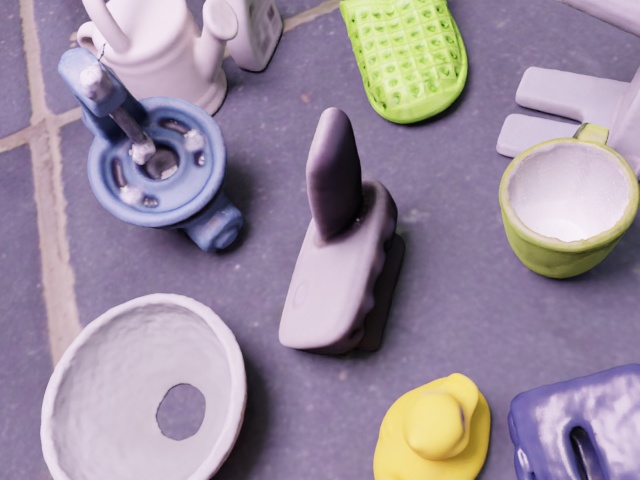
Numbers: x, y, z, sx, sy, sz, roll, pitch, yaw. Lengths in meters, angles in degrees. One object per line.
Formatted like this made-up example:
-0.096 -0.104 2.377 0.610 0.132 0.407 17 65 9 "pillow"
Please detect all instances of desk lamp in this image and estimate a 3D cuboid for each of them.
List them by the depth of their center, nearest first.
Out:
0.246 -0.131 0.421 0.202 0.214 0.118 18 70 21 "desk lamp"

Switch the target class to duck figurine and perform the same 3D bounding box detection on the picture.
0.078 0.138 0.403 0.077 0.086 0.105 36 77 26 "duck figurine"

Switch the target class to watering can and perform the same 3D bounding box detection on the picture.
-0.165 -0.208 0.569 0.172 0.194 0.101 -16 62 6 "watering can"

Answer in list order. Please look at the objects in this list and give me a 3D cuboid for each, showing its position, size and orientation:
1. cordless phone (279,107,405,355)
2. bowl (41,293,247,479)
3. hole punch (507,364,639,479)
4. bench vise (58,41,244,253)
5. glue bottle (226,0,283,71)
0.004 0.002 0.430 0.094 0.185 0.147 6 66 17 "cordless phone"
-0.128 0.133 0.461 0.167 0.075 0.167 -5 63 11 "bowl"
0.179 0.146 0.371 0.101 0.091 0.108 -14 62 7 "hole punch"
-0.176 -0.090 0.499 0.206 0.220 0.121 23 72 23 "bench vise"
-0.085 -0.258 0.586 0.037 0.173 0.078 13 68 19 "glue bottle"
